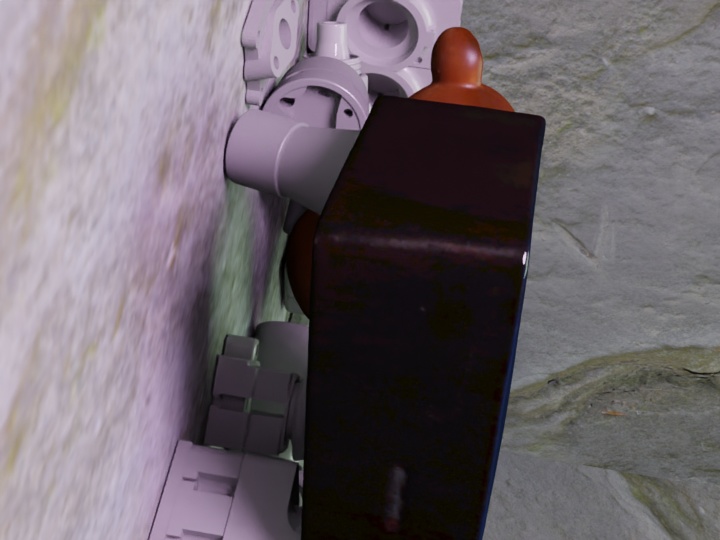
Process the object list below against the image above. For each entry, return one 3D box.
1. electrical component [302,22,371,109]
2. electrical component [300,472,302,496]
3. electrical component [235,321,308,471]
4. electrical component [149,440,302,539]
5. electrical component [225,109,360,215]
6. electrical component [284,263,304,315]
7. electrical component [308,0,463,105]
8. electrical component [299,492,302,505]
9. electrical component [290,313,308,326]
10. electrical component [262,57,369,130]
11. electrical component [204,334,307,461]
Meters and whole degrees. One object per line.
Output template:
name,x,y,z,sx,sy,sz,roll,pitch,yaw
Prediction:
electrical component,-0.017,-0.112,0.626,0.048,0.048,0.062,-70,162,-70
electrical component,-0.029,0.144,0.736,0.075,0.083,0.047,-71,170,-68
electrical component,-0.046,0.079,0.631,0.079,0.043,0.077,90,10,-67
electrical component,-0.058,0.156,0.497,0.150,0.062,0.089,94,6,-54
electrical component,-0.026,-0.047,0.472,0.044,0.065,0.044,-52,152,-43
electrical component,0.000,0.000,0.729,0.061,0.096,0.061,97,4,-56
electrical component,0.013,-0.122,0.689,0.061,0.089,0.150,-77,174,-48
electrical component,-0.057,0.154,0.629,0.045,0.045,0.055,-76,174,-53
electrical component,-0.026,0.075,0.817,0.108,0.056,0.108,-76,174,-52
electrical component,-0.021,-0.079,0.555,0.047,0.055,0.055,-82,179,-62
electrical component,-0.044,0.069,0.541,0.048,0.055,0.066,61,38,-84
